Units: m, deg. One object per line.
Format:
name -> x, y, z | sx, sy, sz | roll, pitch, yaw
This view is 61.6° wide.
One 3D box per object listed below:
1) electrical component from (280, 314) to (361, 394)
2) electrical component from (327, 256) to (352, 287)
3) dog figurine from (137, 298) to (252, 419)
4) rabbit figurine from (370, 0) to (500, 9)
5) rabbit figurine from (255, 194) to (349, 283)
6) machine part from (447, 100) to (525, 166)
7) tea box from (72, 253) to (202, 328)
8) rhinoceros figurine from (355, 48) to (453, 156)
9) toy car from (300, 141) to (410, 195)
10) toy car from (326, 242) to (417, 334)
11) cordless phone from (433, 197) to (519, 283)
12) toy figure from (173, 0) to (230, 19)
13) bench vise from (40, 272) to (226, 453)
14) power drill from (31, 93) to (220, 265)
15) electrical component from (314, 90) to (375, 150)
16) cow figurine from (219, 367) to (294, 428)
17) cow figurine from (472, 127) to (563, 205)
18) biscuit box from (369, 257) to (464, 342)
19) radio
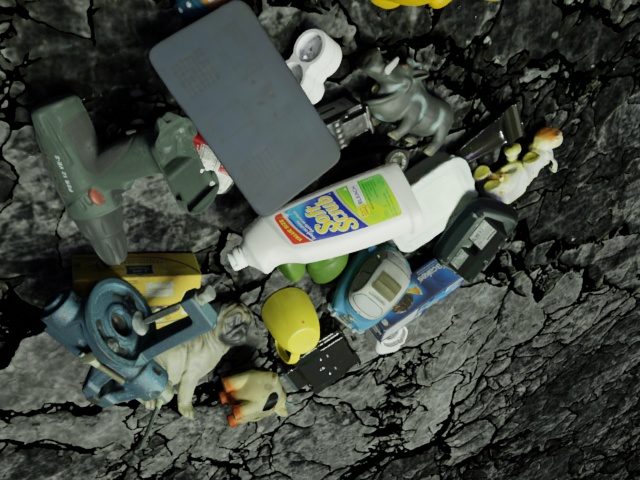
electrical component -> -0.005, 0.217, 0.990 | 0.134, 0.058, 0.114 | -34, 126, -3
electrical component -> 0.065, 0.073, 0.938 | 0.102, 0.045, 0.078 | 15, 114, -32
dog figurine -> -0.216, 0.156, 0.838 | 0.172, 0.121, 0.190 | 29, 90, -39
rabbit figurine -> 0.170, -0.351, 0.670 | 0.173, 0.163, 0.121 | -13, 114, -40
rabbit figurine -> -0.002, -0.003, 0.838 | 0.159, 0.121, 0.170 | -40, 147, -6
machine part -> 0.280, -0.168, 0.893 | 0.139, 0.039, 0.084 | -31, 134, -6
tea box -> -0.263, 0.075, 0.768 | 0.169, 0.068, 0.098 | 1, 119, -25
rhinoceros figurine -> 0.124, -0.200, 0.775 | 0.190, 0.073, 0.112 | 26, 108, -36
toy car -> 0.035, -0.103, 0.781 | 0.202, 0.089, 0.053 | -14, 110, -18
toy car -> 0.088, 0.070, 0.862 | 0.109, 0.103, 0.161 | 43, 70, -8
cordless phone -> 0.293, -0.015, 0.937 | 0.184, 0.089, 0.146 | -22, 149, -48
toy figure -> -0.105, -0.308, 0.611 | 0.154, 0.058, 0.064 | -39, 91, 4
bench vise -> -0.222, 0.128, 0.689 | 0.241, 0.129, 0.223 | -26, 111, 16
power drill -> -0.226, -0.067, 0.641 | 0.086, 0.208, 0.231 | -52, 134, -46
electrical component -> 0.008, -0.156, 0.749 | 0.119, 0.075, 0.047 | -24, 129, -7
cow figurine -> -0.106, 0.269, 0.930 | 0.127, 0.085, 0.194 | -15, 157, -18
cow figurine -> 0.355, -0.119, 0.940 | 0.167, 0.068, 0.098 | -36, 134, 3
biscuit box -> 0.170, 0.097, 0.963 | 0.203, 0.063, 0.059 | -31, 156, -20
radio -> -0.083, -0.155, 0.645 | 0.131, 0.073, 0.229 | -34, 103, 2
